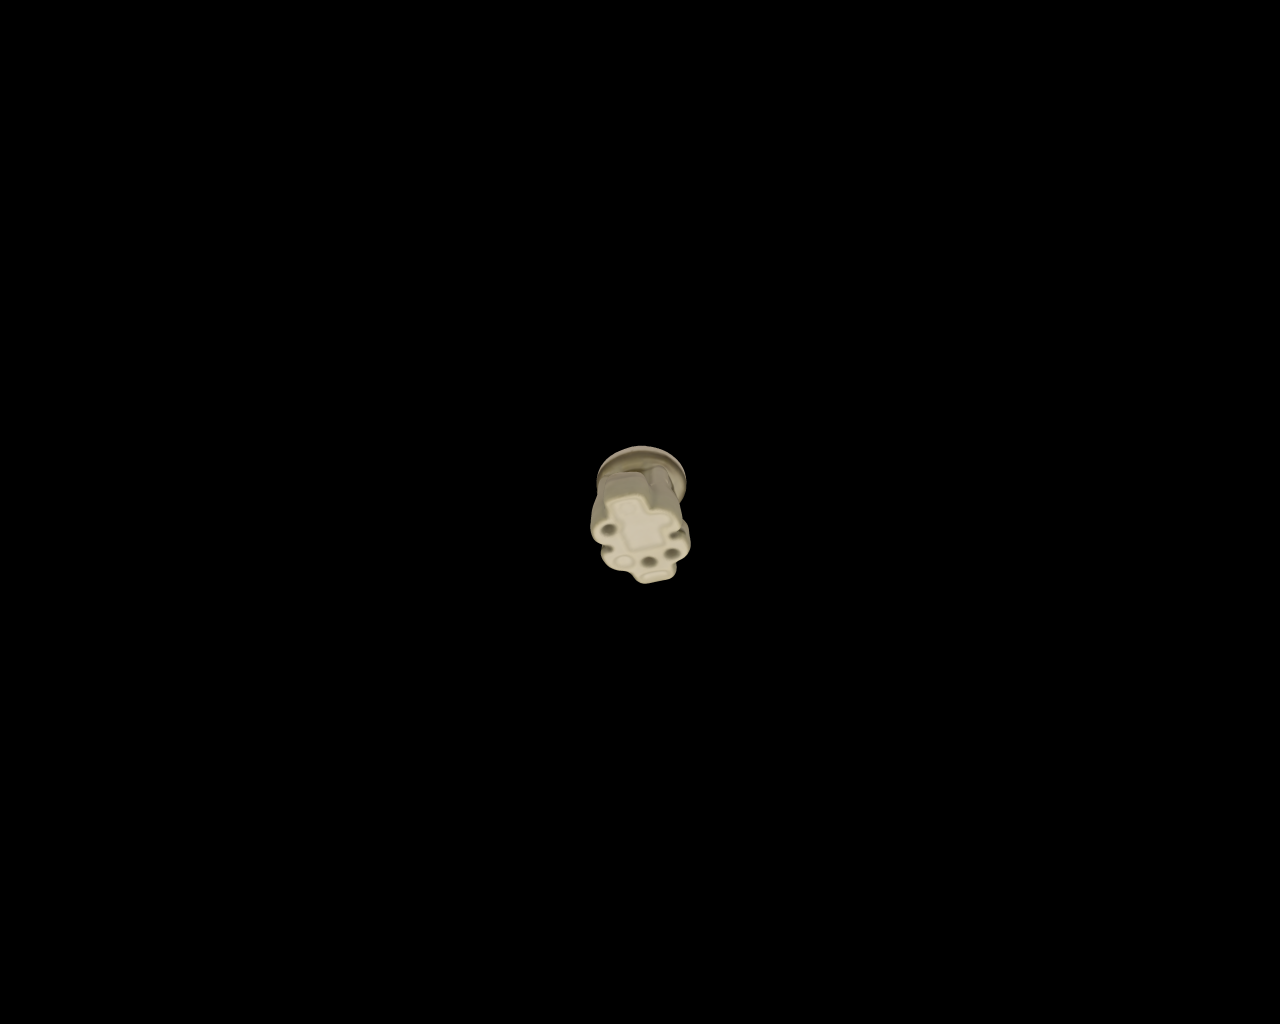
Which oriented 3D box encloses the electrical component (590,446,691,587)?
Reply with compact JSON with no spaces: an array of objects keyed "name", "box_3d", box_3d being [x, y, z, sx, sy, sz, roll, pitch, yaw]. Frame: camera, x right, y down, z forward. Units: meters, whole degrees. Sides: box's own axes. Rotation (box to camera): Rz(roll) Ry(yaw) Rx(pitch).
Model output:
[{"name":"electrical component","box_3d":[0.001,-0.003,0.650,0.058,0.057,0.078,-11,-47,11]}]
